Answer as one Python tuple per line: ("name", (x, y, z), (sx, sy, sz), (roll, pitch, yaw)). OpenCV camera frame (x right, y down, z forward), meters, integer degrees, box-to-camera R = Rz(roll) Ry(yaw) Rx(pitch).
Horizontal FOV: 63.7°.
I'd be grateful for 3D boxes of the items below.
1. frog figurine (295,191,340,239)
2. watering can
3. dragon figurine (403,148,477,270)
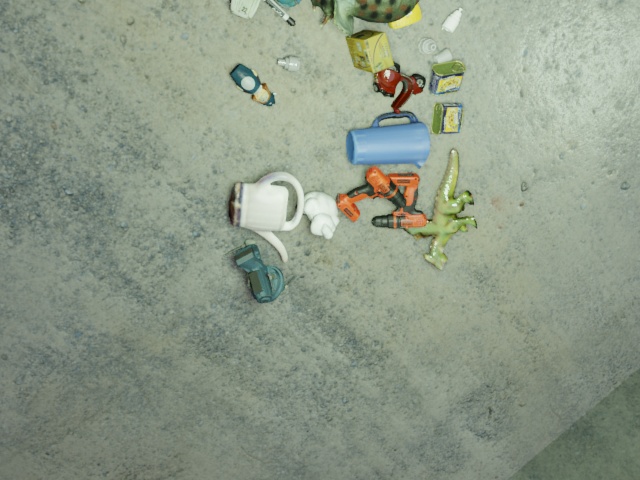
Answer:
("frog figurine", (0.005, -0.081, 1.608), (0.122, 0.162, 0.135), (-44, 117, 3))
("watering can", (-0.170, -0.065, 1.589), (0.224, 0.106, 0.339), (6, 127, -9))
("dragon figurine", (0.395, -0.091, 1.767), (0.243, 0.124, 0.405), (-17, 107, 0))
